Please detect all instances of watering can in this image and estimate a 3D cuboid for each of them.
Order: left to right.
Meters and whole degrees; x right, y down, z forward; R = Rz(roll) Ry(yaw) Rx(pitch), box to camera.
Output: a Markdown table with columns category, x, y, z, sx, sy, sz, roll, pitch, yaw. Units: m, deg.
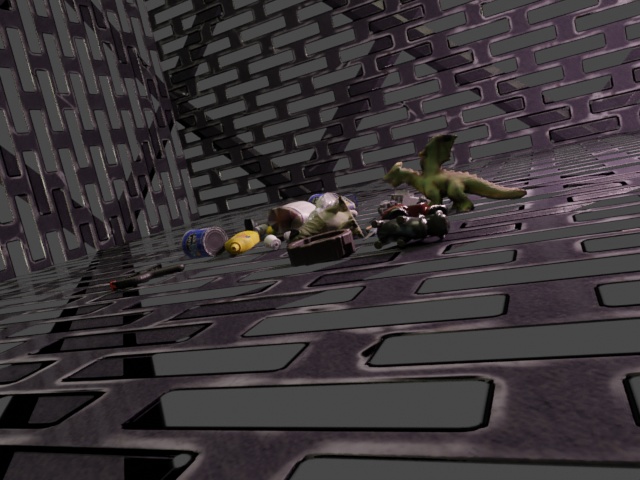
| category | x | y | z | sx | sy | sz | roll | pitch | yaw |
| --- | --- | --- | --- | --- | --- | --- | --- | --- | --- |
| watering can | -0.051 | -0.092 | 1.972 | 0.347 | 0.103 | 0.226 | 1 | 13 | 29 |

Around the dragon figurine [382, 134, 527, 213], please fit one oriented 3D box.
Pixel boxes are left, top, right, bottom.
| category | x | y | z | sx | sy | sz | roll | pitch | yaw |
| --- | --- | --- | --- | --- | --- | --- | --- | --- | --- |
| dragon figurine | 0.388 | -0.203 | 1.556 | 0.408 | 0.242 | 0.123 | -11 | 2 | 27 |

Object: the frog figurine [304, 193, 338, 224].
| category | x | y | z | sx | sy | sz | roll | pitch | yaw |
| --- | --- | --- | --- | --- | --- | --- | --- | --- | --- |
| frog figurine | 0.006 | -0.092 | 1.837 | 0.160 | 0.124 | 0.134 | -24 | -23 | -17 |
